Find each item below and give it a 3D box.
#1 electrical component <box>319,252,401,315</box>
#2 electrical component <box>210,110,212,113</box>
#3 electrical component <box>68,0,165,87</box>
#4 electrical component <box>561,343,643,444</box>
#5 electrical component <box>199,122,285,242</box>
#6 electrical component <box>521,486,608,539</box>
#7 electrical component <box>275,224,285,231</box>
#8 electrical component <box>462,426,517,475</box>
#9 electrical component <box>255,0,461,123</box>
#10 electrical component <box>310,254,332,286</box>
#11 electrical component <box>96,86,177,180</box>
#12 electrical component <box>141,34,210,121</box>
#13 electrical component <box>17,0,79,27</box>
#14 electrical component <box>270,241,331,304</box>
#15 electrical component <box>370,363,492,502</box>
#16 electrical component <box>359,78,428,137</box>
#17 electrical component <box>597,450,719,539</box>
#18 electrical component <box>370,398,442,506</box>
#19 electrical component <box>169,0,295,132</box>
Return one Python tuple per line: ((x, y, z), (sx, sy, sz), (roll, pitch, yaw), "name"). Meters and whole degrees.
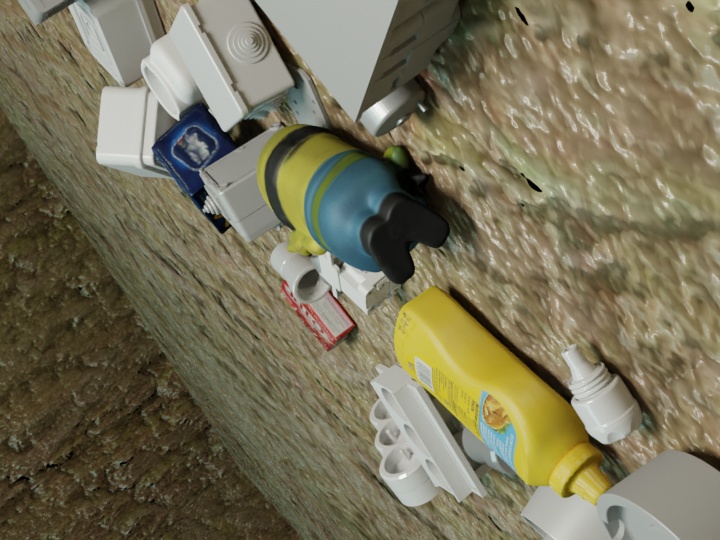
((0.000, 0.000, 0.894), (0.064, 0.042, 0.081), (44, 163, 23), "electrical component")
((-0.156, -0.134, 1.017), (0.035, 0.061, 0.035), (47, 164, 18), "electrical component")
((-0.230, -0.238, 1.013), (0.078, 0.057, 0.113), (45, 163, 26), "electrical component")
((0.143, 0.073, 0.652), (0.061, 0.035, 0.035), (57, 164, -5), "electrical component")
((-0.083, -0.066, 0.880), (0.061, 0.096, 0.062), (62, 170, -30), "electrical component")
((0.173, 0.195, 0.821), (0.099, 0.064, 0.099), (40, 173, 6), "electrical component")
((-0.071, -0.055, 0.942), (0.048, 0.062, 0.048), (48, 164, 18), "electrical component")
((0.113, 0.138, 0.859), (0.045, 0.045, 0.055), (57, 164, -14), "electrical component")
((0.001, -0.161, 0.505), (0.105, 0.060, 0.186), (51, 165, 6), "electrical component")
((-0.030, -0.018, 0.957), (0.061, 0.035, 0.035), (59, 164, -12), "electrical component")
((-0.204, -0.132, 1.051), (0.057, 0.078, 0.113), (5, 179, 14), "electrical component")
((-0.147, -0.168, 0.921), (0.053, 0.059, 0.095), (52, 165, 3), "electrical component")
((-0.281, -0.316, 0.899), (0.186, 0.105, 0.060), (57, 164, -13), "electrical component")
((-0.062, -0.001, 1.076), (0.065, 0.044, 0.044), (43, 163, 46), "electrical component")
((0.071, 0.130, 0.931), (0.121, 0.063, 0.079), (59, 164, -20), "electrical component")
((0.004, -0.115, 0.634), (0.078, 0.040, 0.040), (51, 165, 7), "electrical component")
((0.197, 0.153, 0.620), (0.108, 0.060, 0.108), (48, 164, 19), "electrical component")
((0.054, 0.180, 1.044), (0.073, 0.052, 0.138), (55, -170, -25), "electrical component")
((-0.096, -0.157, 0.801), (0.099, 0.048, 0.100), (61, 166, -7), "electrical component")
